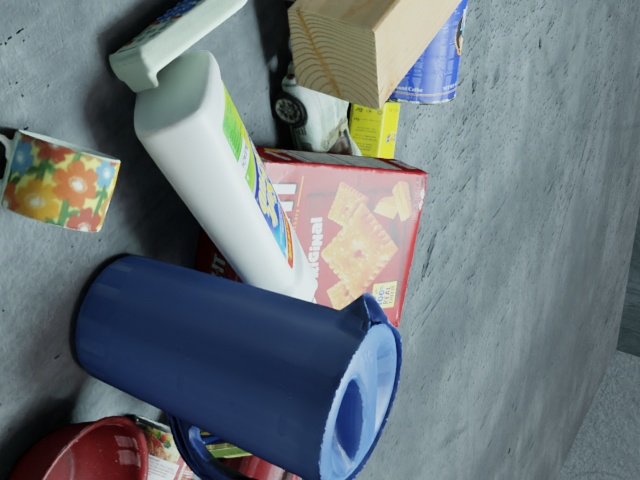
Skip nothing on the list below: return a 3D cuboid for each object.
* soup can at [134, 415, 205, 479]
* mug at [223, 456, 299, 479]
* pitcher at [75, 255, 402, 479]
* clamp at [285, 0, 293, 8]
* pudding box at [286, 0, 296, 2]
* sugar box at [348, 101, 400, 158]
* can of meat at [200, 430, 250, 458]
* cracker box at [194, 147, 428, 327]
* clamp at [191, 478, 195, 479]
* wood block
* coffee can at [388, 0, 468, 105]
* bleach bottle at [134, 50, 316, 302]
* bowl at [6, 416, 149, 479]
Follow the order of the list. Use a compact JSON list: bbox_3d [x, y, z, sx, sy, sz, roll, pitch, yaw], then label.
[{"bbox_3d":[-0.152,0.215,0.947,0.102,0.069,0.068,-69,156,-10],"label":"soup can"},{"bbox_3d":[-0.057,0.255,1.127,0.093,0.117,0.081,35,67,-42],"label":"mug"},{"bbox_3d":[-0.070,0.104,0.836,0.149,0.243,0.145,-58,151,-31],"label":"pitcher"},{"bbox_3d":[0.016,-0.272,1.032,0.120,0.039,0.171,18,86,-71],"label":"clamp"},{"bbox_3d":[-0.040,-0.263,0.916,0.113,0.039,0.090,18,91,-64],"label":"pudding box"},{"bbox_3d":[0.053,-0.069,1.198,0.093,0.048,0.176,-26,122,-73],"label":"sugar box"},{"bbox_3d":[-0.074,0.157,1.003,0.057,0.102,0.084,51,31,-65],"label":"can of meat"},{"bbox_3d":[-0.007,0.001,1.014,0.213,0.072,0.164,1,105,-37],"label":"cracker box"},{"bbox_3d":[-0.153,0.339,1.062,0.164,0.036,0.210,-20,121,-60],"label":"clamp"},{"bbox_3d":[0.062,-0.228,1.004,0.205,0.090,0.091,-54,153,-34],"label":"wood block"},{"bbox_3d":[0.108,-0.232,1.176,0.102,0.103,0.140,-35,136,-54],"label":"coffee can"},{"bbox_3d":[-0.063,-0.026,0.874,0.102,0.068,0.250,-94,160,-49],"label":"bleach bottle"},{"bbox_3d":[-0.204,0.208,0.845,0.161,0.055,0.162,-44,142,-48],"label":"bowl"}]
